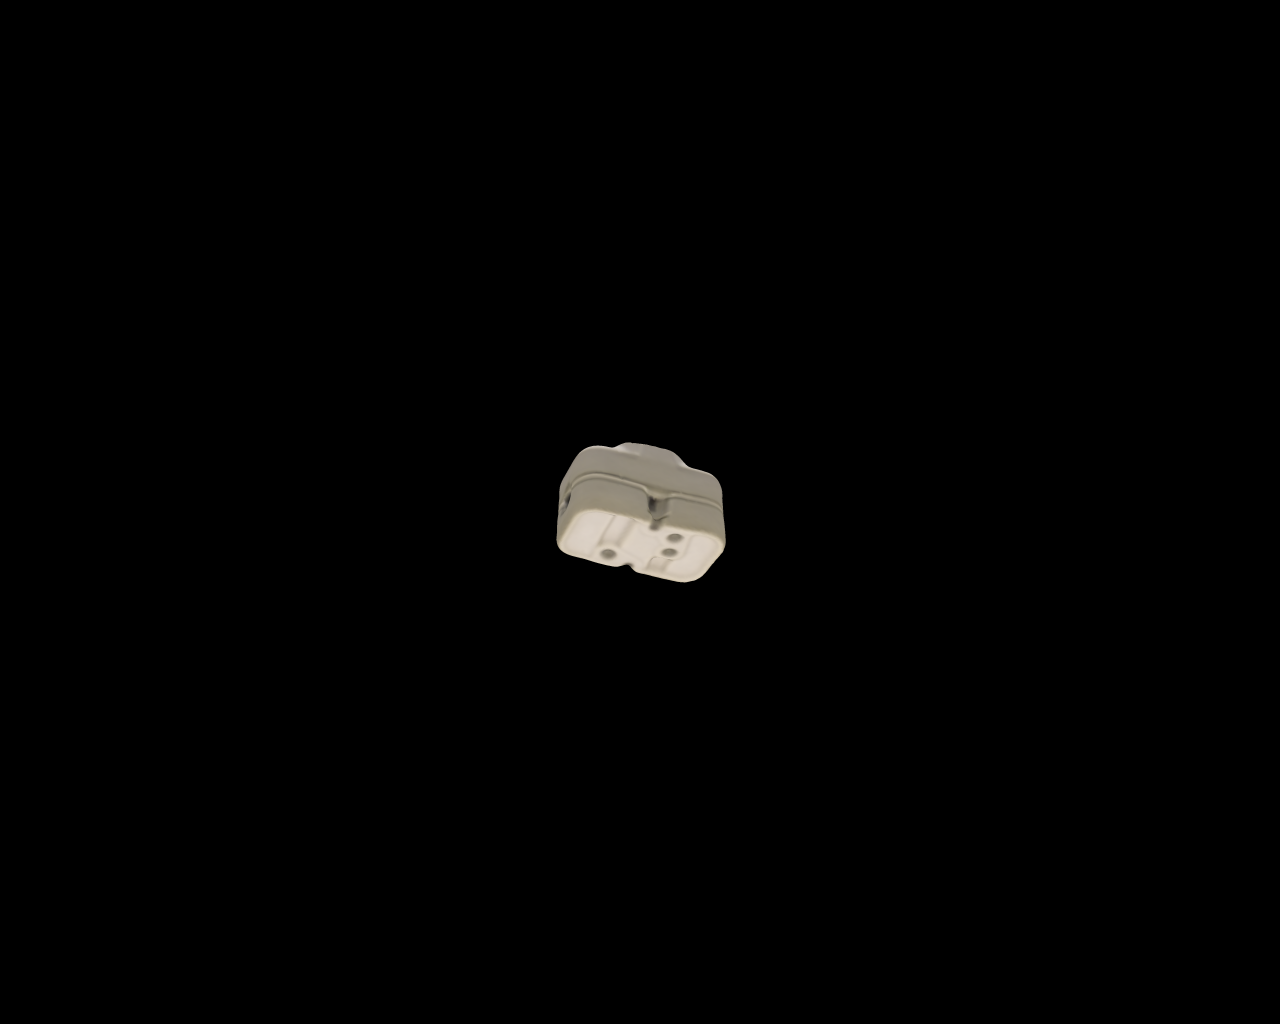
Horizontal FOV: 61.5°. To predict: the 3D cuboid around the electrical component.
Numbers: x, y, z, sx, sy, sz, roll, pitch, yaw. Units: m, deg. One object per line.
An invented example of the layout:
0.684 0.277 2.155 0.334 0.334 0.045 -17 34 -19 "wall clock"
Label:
0.001 -0.003 0.650 0.095 0.059 0.053 14 -40 -17 "electrical component"
